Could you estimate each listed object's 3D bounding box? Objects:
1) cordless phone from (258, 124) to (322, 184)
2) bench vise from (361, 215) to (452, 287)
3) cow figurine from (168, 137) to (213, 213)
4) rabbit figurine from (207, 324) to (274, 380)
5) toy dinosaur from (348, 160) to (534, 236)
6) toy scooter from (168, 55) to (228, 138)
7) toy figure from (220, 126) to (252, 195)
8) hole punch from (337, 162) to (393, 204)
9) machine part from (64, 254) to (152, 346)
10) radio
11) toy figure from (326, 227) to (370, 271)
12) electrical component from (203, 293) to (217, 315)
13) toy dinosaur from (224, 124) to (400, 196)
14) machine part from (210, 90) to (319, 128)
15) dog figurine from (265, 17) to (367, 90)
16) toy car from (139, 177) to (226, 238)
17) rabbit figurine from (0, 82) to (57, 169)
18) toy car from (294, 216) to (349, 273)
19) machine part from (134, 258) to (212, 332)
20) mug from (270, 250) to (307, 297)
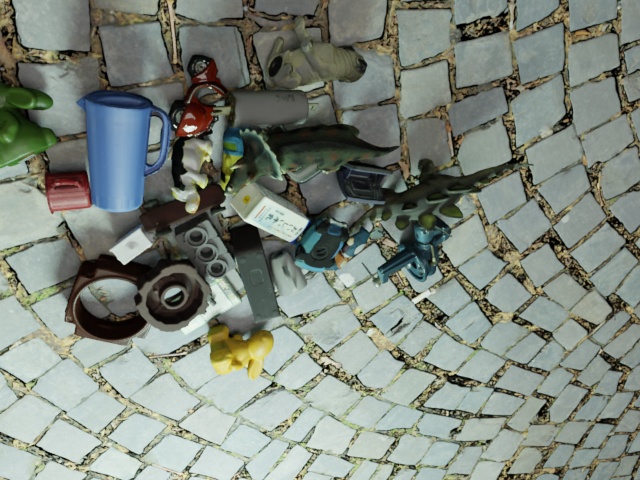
[{"bbox_3d":[-0.047,-0.239,1.254,0.146,0.089,0.184,-36,113,4],"label":"cordless phone"},{"bbox_3d":[0.240,0.043,1.429,0.241,0.129,0.223,-30,149,-13],"label":"bench vise"},{"bbox_3d":[-0.298,-0.147,1.199,0.098,0.068,0.167,12,77,-13],"label":"cow figurine"},{"bbox_3d":[-0.203,0.304,1.449,0.173,0.122,0.162,-20,124,-7],"label":"rabbit figurine"},{"bbox_3d":[0.286,-0.112,1.343,0.471,0.199,0.104,-27,122,0],"label":"toy dinosaur"},{"bbox_3d":[-0.246,-0.297,1.173,0.135,0.075,0.183,22,103,-25],"label":"toy scooter"},{"bbox_3d":[-0.187,-0.193,1.236,0.082,0.089,0.180,-3,108,-19],"label":"toy figure"},{"bbox_3d":[0.105,-0.145,1.319,0.142,0.116,0.092,2,108,-19],"label":"hole punch"},{"bbox_3d":[-0.501,0.150,1.308,0.201,0.087,0.201,19,107,-23],"label":"machine part"},{"bbox_3d":[-0.160,0.085,1.347,0.073,0.131,0.229,-17,118,-6],"label":"radio"},{"bbox_3d":[0.068,0.028,1.424,0.154,0.058,0.064,-50,135,9],"label":"toy figure"},{"bbox_3d":[-0.314,0.148,1.381,0.063,0.021,0.094,-41,117,5],"label":"electrical component"},{"bbox_3d":[-0.013,-0.192,1.140,0.405,0.192,0.131,-10,103,-2],"label":"toy dinosaur"},{"bbox_3d":[-0.114,-0.284,1.157,0.243,0.079,0.079,-8,118,-25],"label":"machine part"},{"bbox_3d":[-0.007,-0.374,1.198,0.190,0.121,0.172,20,143,-41],"label":"dog figurine"},{"bbox_3d":[-0.316,-0.075,1.247,0.202,0.053,0.089,-26,96,-17],"label":"toy car"},{"bbox_3d":[-0.621,-0.246,1.068,0.159,0.121,0.170,-26,105,5],"label":"rabbit figurine"},{"bbox_3d":[-0.003,-0.004,1.364,0.109,0.103,0.161,16,119,-28],"label":"toy car"},{"bbox_3d":[-0.350,0.129,1.277,0.179,0.056,0.179,-11,115,-25],"label":"machine part"},{"bbox_3d":[-0.089,0.086,1.388,0.081,0.110,0.107,-23,105,1],"label":"mug"}]
